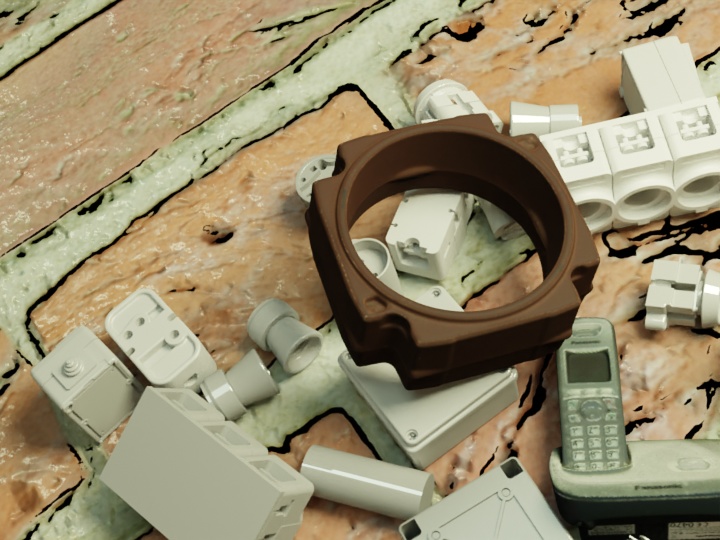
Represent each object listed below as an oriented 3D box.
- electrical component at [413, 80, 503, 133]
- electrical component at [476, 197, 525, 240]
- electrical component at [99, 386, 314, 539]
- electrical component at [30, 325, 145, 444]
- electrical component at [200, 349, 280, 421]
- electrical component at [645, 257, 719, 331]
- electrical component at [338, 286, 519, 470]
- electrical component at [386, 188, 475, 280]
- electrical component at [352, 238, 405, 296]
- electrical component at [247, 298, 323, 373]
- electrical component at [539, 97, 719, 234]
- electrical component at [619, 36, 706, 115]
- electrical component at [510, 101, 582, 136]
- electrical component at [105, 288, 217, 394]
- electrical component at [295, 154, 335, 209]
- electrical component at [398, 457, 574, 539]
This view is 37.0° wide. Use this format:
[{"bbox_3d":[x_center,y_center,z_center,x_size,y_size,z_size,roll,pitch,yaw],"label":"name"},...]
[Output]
[{"bbox_3d":[0.085,-0.141,1.008,0.078,0.058,0.057,-13,50,-24],"label":"electrical component"},{"bbox_3d":[0.129,-0.055,0.961,0.040,0.040,0.046,-18,63,2],"label":"electrical component"},{"bbox_3d":[-0.121,0.170,0.861,0.150,0.062,0.089,32,98,27],"label":"electrical component"},{"bbox_3d":[-0.236,0.094,0.924,0.062,0.096,0.061,-44,60,-13],"label":"electrical component"},{"bbox_3d":[-0.103,0.100,0.920,0.055,0.045,0.045,-31,58,-6],"label":"electrical component"},{"bbox_3d":[0.268,0.022,0.881,0.055,0.048,0.066,6,62,25],"label":"electrical component"},{"bbox_3d":[0.057,0.087,0.884,0.109,0.056,0.108,-35,59,-8],"label":"electrical component"},{"bbox_3d":[0.065,-0.042,0.958,0.050,0.055,0.089,14,64,20],"label":"electrical component"},{"bbox_3d":[0.000,0.000,0.936,0.044,0.077,0.079,-39,59,-10],"label":"electrical component"},{"bbox_3d":[-0.066,0.057,0.937,0.045,0.045,0.055,-43,60,-13],"label":"electrical component"},{"bbox_3d":[0.236,-0.081,0.921,0.150,0.089,0.061,-12,58,6],"label":"electrical component"},{"bbox_3d":[0.278,-0.154,0.970,0.061,0.061,0.096,-15,58,4],"label":"electrical component"},{"bbox_3d":[0.172,-0.135,0.997,0.065,0.044,0.044,-1,60,7],"label":"electrical component"},{"bbox_3d":[-0.173,0.070,0.946,0.054,0.059,0.095,-41,60,-12],"label":"electrical component"},{"bbox_3d":[-0.028,-0.072,1.002,0.055,0.047,0.055,-6,59,10],"label":"electrical component"},{"bbox_3d":[0.101,0.215,0.800,0.109,0.056,0.108,-30,59,-6],"label":"electrical component"}]
